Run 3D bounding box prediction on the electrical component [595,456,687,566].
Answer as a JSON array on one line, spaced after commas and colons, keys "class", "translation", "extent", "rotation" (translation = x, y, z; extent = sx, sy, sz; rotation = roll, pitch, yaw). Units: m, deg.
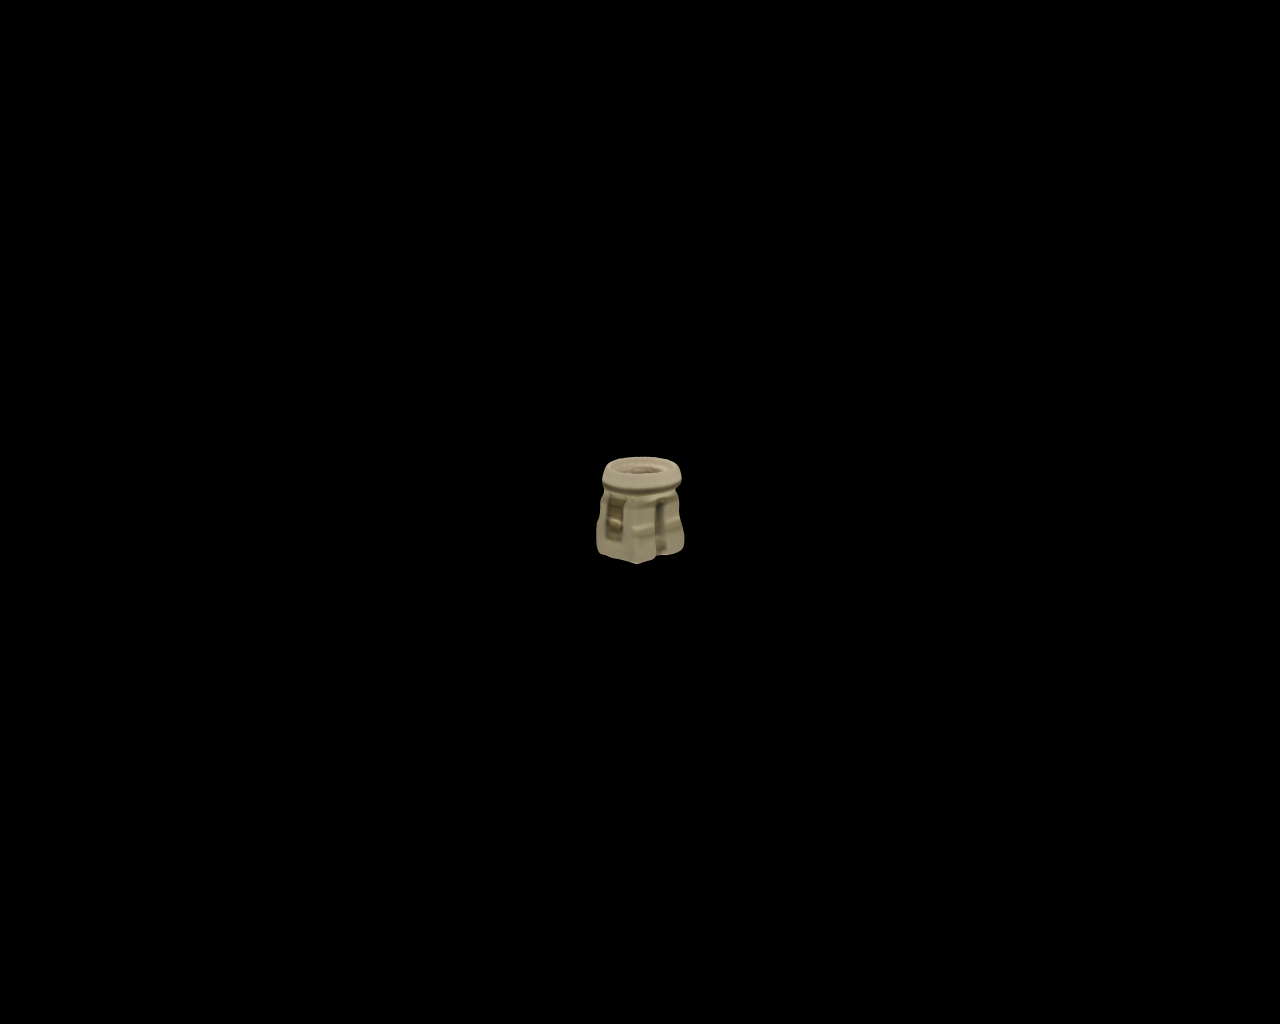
[{"class": "electrical component", "translation": [0.001, -0.003, 0.650], "extent": [0.048, 0.055, 0.066], "rotation": [14, 20, 42]}]
